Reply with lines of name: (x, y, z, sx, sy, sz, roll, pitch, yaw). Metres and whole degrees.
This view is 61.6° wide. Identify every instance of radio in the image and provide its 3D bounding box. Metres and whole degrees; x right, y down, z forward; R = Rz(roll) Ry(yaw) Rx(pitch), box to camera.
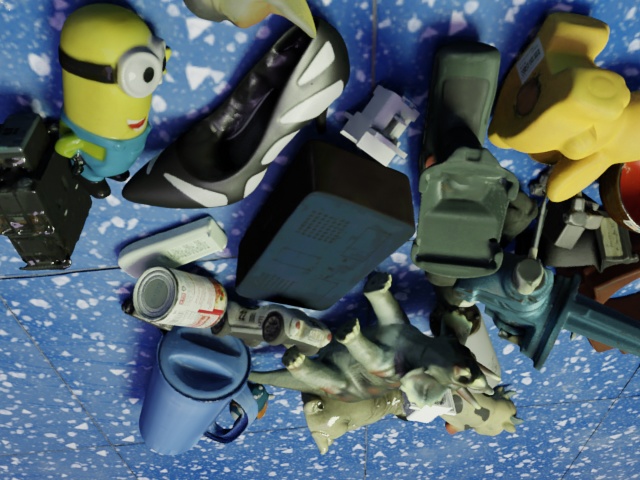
radio: (-0.001, -0.002, 0.609, 0.131, 0.073, 0.229, 15, 145, -21)

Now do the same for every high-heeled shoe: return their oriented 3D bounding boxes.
high-heeled shoe: (-0.086, -0.110, 0.498, 0.249, 0.086, 0.145, -24, 154, -6)

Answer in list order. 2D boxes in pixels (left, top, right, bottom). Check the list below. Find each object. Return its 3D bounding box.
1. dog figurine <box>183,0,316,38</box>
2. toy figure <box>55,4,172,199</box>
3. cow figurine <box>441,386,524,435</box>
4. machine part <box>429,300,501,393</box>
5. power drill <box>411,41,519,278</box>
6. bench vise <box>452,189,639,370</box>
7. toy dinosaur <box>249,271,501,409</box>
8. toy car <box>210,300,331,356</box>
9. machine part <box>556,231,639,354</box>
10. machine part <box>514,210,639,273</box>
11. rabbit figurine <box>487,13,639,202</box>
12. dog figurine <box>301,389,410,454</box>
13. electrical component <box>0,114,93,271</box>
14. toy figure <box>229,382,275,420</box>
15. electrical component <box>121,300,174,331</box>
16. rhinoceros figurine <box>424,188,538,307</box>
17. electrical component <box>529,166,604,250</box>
dog figurine: (-0.047, -0.251, 0.365, 0.192, 0.108, 0.219, -28, 135, 18)
toy figure: (-0.198, -0.122, 0.492, 0.089, 0.082, 0.180, 15, 134, -23)
cow figurine: (0.273, 0.295, 0.959, 0.127, 0.085, 0.194, -28, 130, 29)
machine part: (0.226, 0.165, 0.824, 0.079, 0.079, 0.243, -20, 132, 13)
power drill: (0.129, -0.054, 0.506, 0.086, 0.207, 0.231, 9, 124, 12)
bench vise: (0.272, 0.081, 0.582, 0.241, 0.129, 0.223, 24, 156, 22)
toy dinosaur: (0.058, 0.173, 0.753, 0.192, 0.131, 0.405, 46, 135, -18)
toy car: (-0.071, 0.111, 0.699, 0.202, 0.056, 0.073, -4, 156, 46)
machine part: (0.446, 0.060, 0.736, 0.201, 0.087, 0.200, -28, 131, 19)
machine part: (0.319, 0.004, 0.683, 0.139, 0.084, 0.039, -11, 165, 17)
rabbit figurine: (0.266, -0.111, 0.523, 0.173, 0.122, 0.162, 6, 139, -14)
dog figurine: (0.076, 0.253, 0.864, 0.191, 0.121, 0.172, -19, 167, 7)
electrical component: (-0.278, -0.052, 0.529, 0.058, 0.115, 0.134, -4, 137, -4)
toy figure: (-0.114, 0.266, 0.876, 0.064, 0.058, 0.154, 3, 156, -14)
electrical component: (-0.230, 0.100, 0.720, 0.063, 0.021, 0.094, 31, 162, -32)
rhinoceros figurine: (0.192, 0.009, 0.675, 0.112, 0.073, 0.190, 4, 133, -25)
electrical component: (0.276, -0.037, 0.617, 0.045, 0.102, 0.078, 16, 121, -16)
